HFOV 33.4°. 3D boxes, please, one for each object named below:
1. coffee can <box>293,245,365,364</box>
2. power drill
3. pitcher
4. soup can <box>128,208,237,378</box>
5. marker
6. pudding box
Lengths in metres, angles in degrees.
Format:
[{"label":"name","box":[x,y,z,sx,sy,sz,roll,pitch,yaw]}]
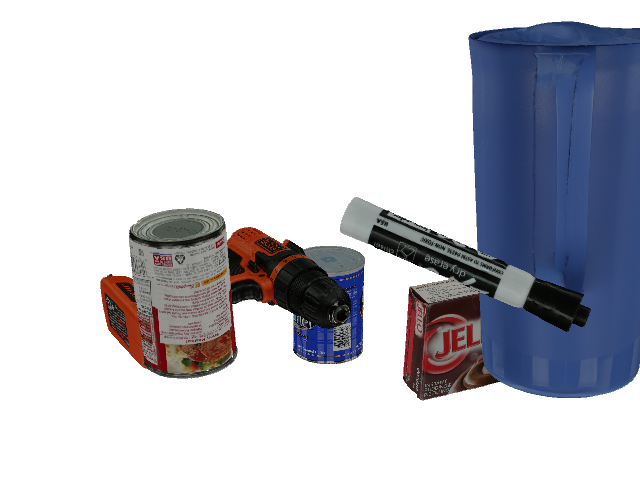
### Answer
[{"label":"coffee can","box":[0.011,0.090,1.516,0.103,0.140,0.103,0,20,0]},{"label":"power drill","box":[-0.087,0.053,0.952,0.187,0.057,0.185,-16,25,-28]},{"label":"pitcher","box":[0.161,-0.020,0.708,0.149,0.243,0.145,-10,17,-27]},{"label":"soup can","box":[-0.096,0.036,0.750,0.068,0.102,0.068,-3,21,1]},{"label":"marker","box":[0.067,0.011,0.495,0.121,0.020,0.020,24,6,13]},{"label":"pudding box","box":[0.125,0.074,0.873,0.113,0.090,0.039,-11,30,-23]}]
